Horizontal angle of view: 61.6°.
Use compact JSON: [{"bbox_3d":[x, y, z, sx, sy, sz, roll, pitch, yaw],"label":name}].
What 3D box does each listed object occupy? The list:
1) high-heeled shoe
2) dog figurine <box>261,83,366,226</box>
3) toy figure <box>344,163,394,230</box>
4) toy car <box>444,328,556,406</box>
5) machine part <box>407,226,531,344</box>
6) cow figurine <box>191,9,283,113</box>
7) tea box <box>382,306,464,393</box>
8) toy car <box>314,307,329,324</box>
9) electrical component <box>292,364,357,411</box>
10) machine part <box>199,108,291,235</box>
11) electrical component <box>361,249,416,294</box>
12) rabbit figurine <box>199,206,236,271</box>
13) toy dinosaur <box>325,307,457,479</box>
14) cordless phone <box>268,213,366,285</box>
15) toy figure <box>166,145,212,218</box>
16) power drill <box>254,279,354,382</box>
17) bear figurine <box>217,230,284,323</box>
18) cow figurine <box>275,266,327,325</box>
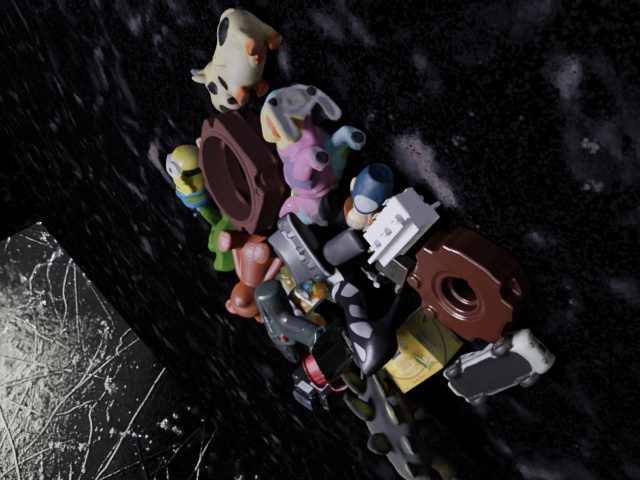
[{"bbox_3d":[0.062,0.153,0.950,0.086,0.145,0.249,32,165,-21],"label":"high-heeled shoe"},{"bbox_3d":[-0.028,-0.121,0.869,0.191,0.108,0.219,48,151,8],"label":"dog figurine"},{"bbox_3d":[0.070,-0.059,0.840,0.064,0.058,0.154,50,151,17],"label":"toy figure"},{"bbox_3d":[0.266,0.197,0.821,0.073,0.056,0.201,48,142,6],"label":"toy car"},{"bbox_3d":[0.212,0.068,0.777,0.180,0.056,0.179,33,143,29],"label":"machine part"},{"bbox_3d":[-0.144,-0.285,0.878,0.127,0.085,0.194,48,146,13],"label":"cow figurine"},{"bbox_3d":[0.167,0.196,0.954,0.098,0.068,0.169,45,149,13],"label":"tea box"},{"bbox_3d":[-0.043,0.205,1.266,0.202,0.053,0.089,-8,117,55],"label":"toy car"},{"bbox_3d":[0.004,0.326,1.241,0.115,0.134,0.058,23,139,43],"label":"electrical component"},{"bbox_3d":[-0.144,-0.126,1.010,0.201,0.087,0.201,52,146,18],"label":"machine part"},{"bbox_3d":[0.115,0.045,0.895,0.078,0.045,0.102,44,148,20],"label":"electrical component"},{"bbox_3d":[-0.216,-0.014,1.224,0.170,0.121,0.159,15,131,67],"label":"rabbit figurine"},{"bbox_3d":[0.128,0.316,1.028,0.198,0.105,0.472,48,-175,-42],"label":"toy dinosaur"},{"bbox_3d":[-0.002,-0.004,0.966,0.146,0.089,0.184,56,147,0],"label":"cordless phone"},{"bbox_3d":[-0.294,-0.138,1.237,0.082,0.089,0.179,27,150,31],"label":"toy figure"},{"bbox_3d":[-0.030,0.187,1.031,0.208,0.086,0.231,28,147,52],"label":"power drill"},{"bbox_3d":[-0.148,0.079,1.093,0.120,0.132,0.195,19,101,16],"label":"bear figurine"},{"bbox_3d":[-0.059,0.140,1.156,0.098,0.068,0.167,-36,80,33],"label":"cow figurine"}]
